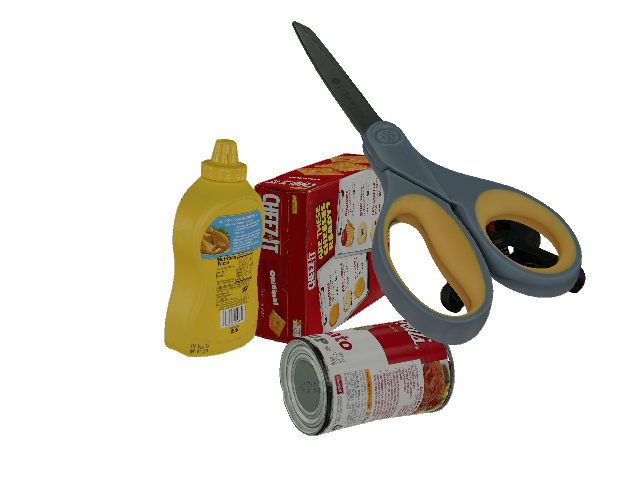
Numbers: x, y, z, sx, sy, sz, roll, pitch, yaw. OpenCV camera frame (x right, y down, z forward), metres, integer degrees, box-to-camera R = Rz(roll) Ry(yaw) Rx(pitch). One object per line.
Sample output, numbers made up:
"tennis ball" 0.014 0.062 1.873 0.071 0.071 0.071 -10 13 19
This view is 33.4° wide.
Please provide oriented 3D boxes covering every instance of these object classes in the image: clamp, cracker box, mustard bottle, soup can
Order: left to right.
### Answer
"mustard bottle" -0.092 0.004 0.963 0.058 0.192 0.096 18 20 38
"cracker box" 0.005 0.002 1.153 0.072 0.164 0.213 8 16 26
"soup can" 0.031 0.093 0.734 0.102 0.068 0.069 -6 3 -30
"clamp" 0.171 0.012 0.954 0.120 0.039 0.171 -1 27 10

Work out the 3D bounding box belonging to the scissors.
"scissors" 0.049 -0.037 0.475 0.096 0.202 0.016 -2 -43 -12
